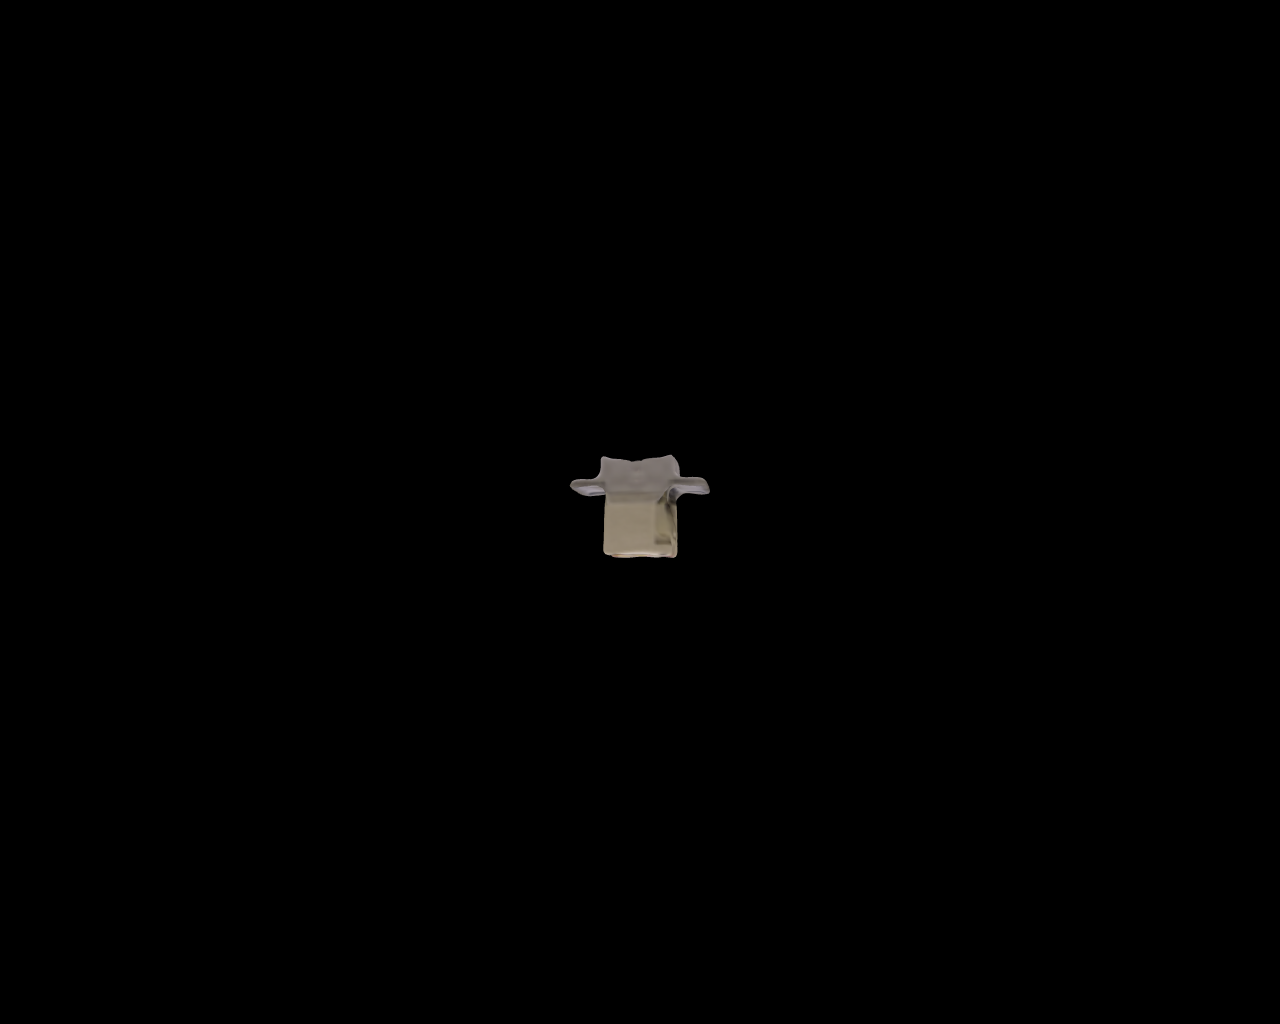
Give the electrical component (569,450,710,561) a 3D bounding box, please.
[{"bbox_3d":[0.001,-0.003,0.650,0.081,0.063,0.042,-1,-7,9],"label":"electrical component"}]
